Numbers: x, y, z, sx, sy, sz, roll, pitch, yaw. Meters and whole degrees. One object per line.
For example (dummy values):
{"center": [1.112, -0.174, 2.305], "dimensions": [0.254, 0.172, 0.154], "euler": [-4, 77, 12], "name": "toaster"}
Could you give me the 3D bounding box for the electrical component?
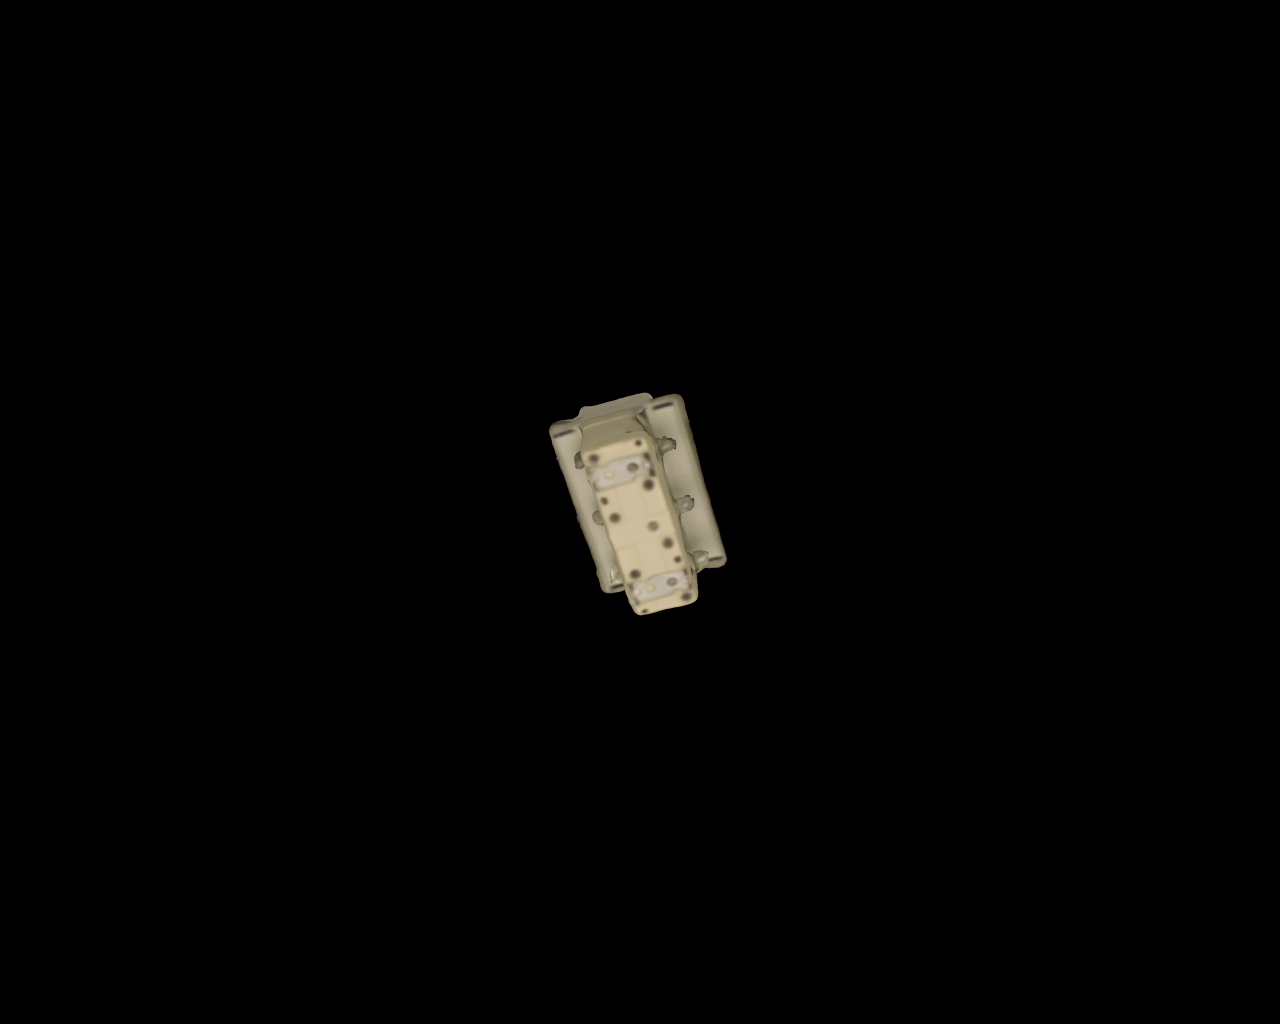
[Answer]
{"center": [0.001, -0.003, 0.650], "dimensions": [0.079, 0.121, 0.063], "euler": [-13, 28, 7], "name": "electrical component"}
